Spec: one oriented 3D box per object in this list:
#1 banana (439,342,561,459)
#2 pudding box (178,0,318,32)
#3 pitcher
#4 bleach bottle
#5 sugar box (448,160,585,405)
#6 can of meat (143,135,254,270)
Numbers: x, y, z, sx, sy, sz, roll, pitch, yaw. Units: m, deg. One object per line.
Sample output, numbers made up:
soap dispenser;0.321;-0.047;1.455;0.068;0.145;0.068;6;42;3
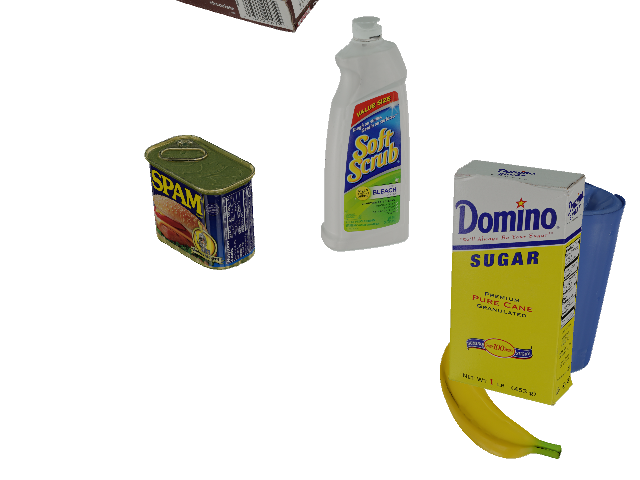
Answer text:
banana;0.147;0.144;0.987;0.069;0.037;0.198;7;26;-21
pudding box;-0.047;-0.207;0.792;0.114;0.090;0.039;22;-28;22
pitcher;0.305;0.050;1.392;0.149;0.243;0.145;5;23;6
bleach bottle;0.046;-0.116;1.166;0.102;0.251;0.068;-8;25;-9
sugar box;0.149;0.032;0.823;0.093;0.176;0.048;10;24;31
can of meat;-0.102;-0.032;0.916;0.057;0.084;0.102;-29;42;-36
